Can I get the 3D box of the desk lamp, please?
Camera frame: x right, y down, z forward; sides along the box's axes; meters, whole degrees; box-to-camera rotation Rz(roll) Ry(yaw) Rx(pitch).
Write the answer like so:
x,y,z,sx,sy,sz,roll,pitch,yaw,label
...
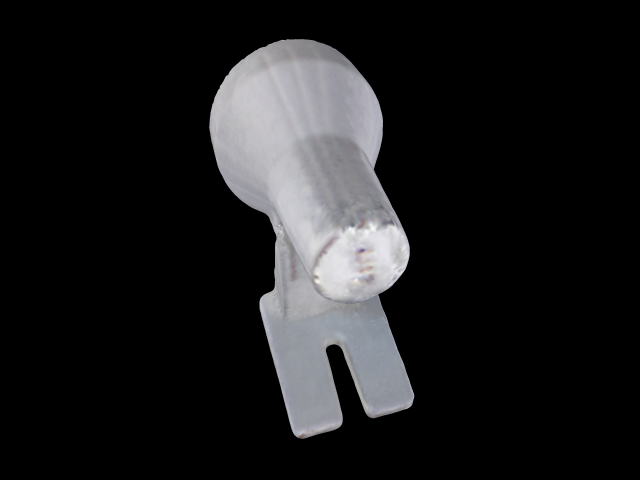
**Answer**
x,y,z,sx,sy,sz,roll,pitch,yaw,label
0.004,0.001,0.400,0.118,0.214,0.203,-15,58,-9,desk lamp
